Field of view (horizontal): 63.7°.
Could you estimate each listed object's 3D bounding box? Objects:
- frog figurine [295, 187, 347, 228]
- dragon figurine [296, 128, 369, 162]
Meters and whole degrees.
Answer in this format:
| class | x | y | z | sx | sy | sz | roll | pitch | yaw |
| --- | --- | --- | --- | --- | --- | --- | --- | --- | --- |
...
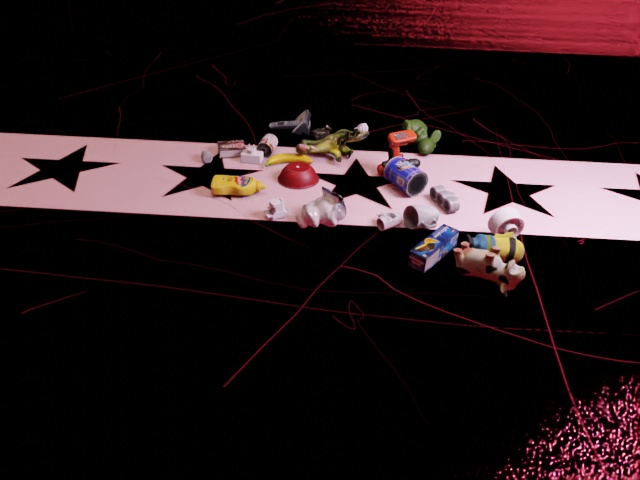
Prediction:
| class | x | y | z | sx | sy | sz | roll | pitch | yaw |
| --- | --- | --- | --- | --- | --- | --- | --- | --- | --- |
| frog figurine | 0.005 | -0.086 | 1.716 | 0.160 | 0.121 | 0.139 | -48 | 59 | -5 |
| dragon figurine | 0.032 | -0.418 | 2.179 | 0.243 | 0.120 | 0.416 | 10 | 23 | 24 |
